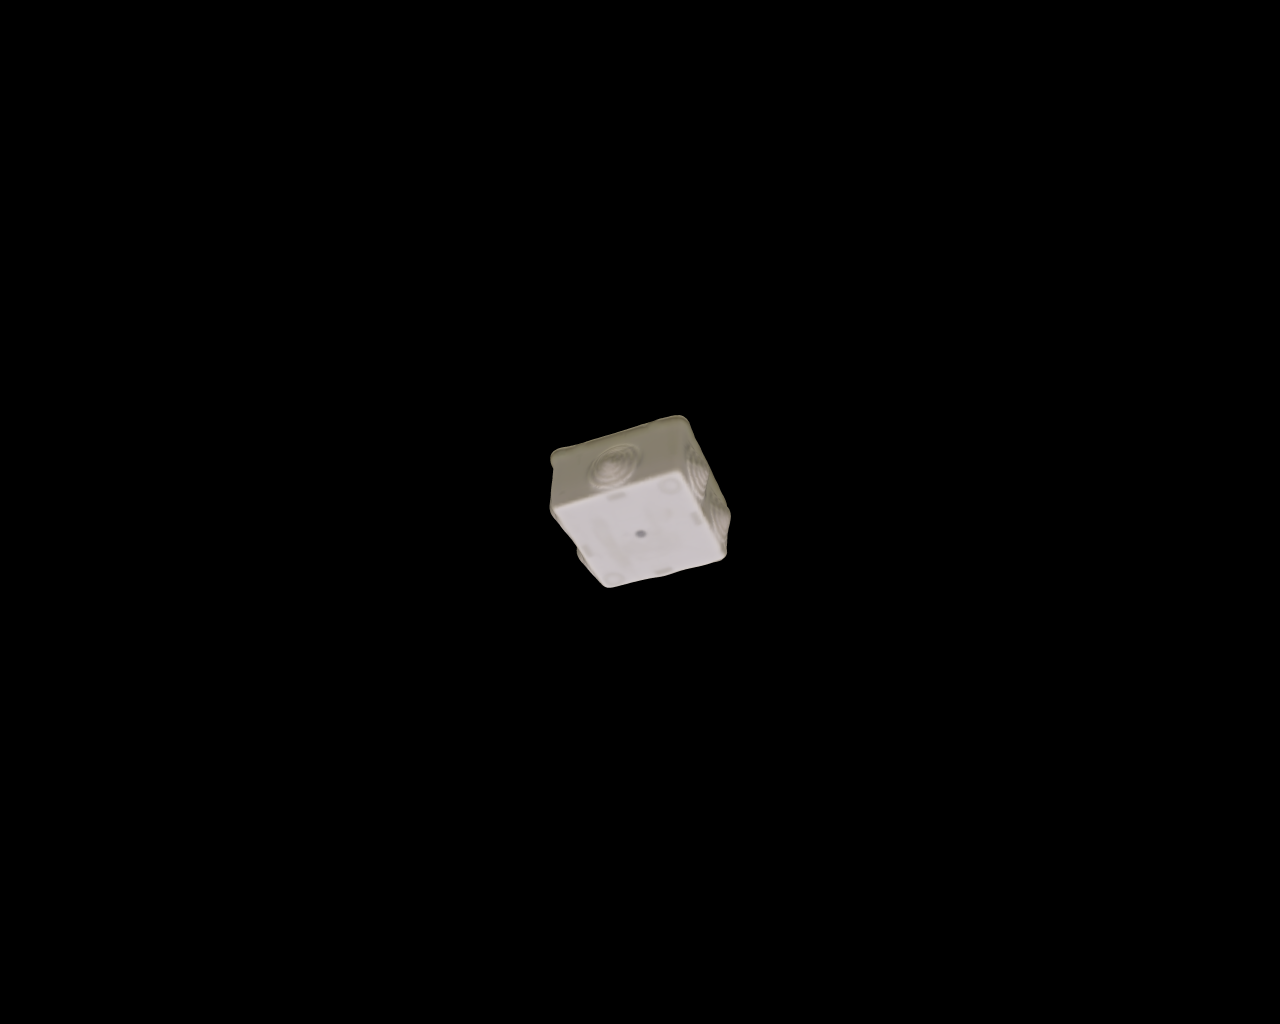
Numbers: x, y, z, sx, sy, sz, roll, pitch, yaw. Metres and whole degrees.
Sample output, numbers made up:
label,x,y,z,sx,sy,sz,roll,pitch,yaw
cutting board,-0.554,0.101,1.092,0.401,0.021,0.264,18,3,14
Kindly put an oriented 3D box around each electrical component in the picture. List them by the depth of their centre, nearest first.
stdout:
label,x,y,z,sx,sy,sz,roll,pitch,yaw
electrical component,0.001,-0.003,0.650,0.100,0.048,0.099,-15,-46,15
